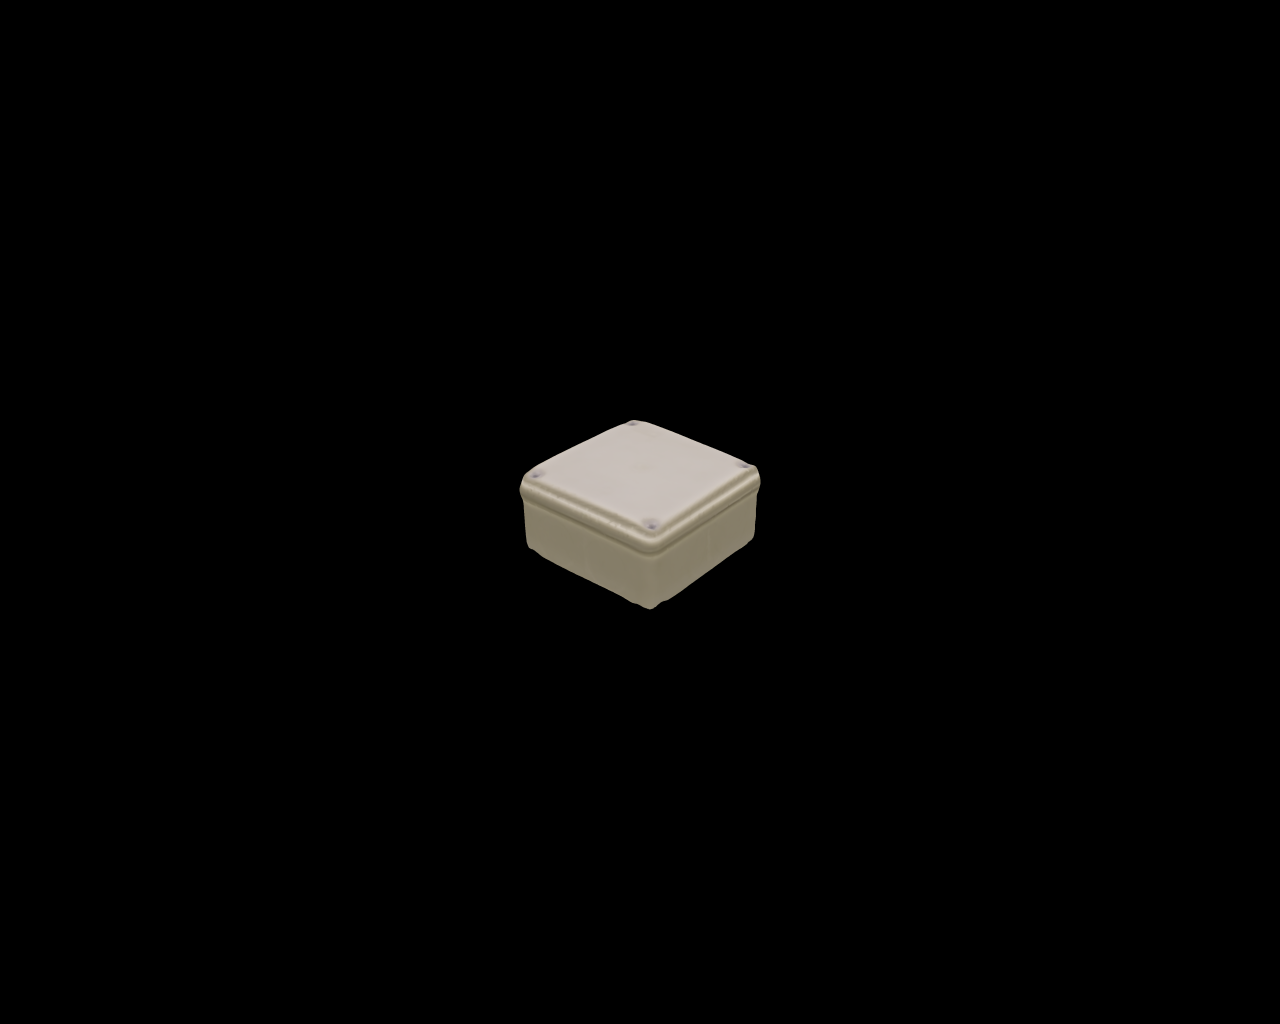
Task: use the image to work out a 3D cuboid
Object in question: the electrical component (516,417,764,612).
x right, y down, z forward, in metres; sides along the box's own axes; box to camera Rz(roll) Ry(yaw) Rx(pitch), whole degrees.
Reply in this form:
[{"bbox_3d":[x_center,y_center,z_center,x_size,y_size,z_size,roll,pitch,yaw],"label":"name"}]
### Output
[{"bbox_3d":[0.001,-0.003,0.650,0.109,0.056,0.109,24,39,34],"label":"electrical component"}]
